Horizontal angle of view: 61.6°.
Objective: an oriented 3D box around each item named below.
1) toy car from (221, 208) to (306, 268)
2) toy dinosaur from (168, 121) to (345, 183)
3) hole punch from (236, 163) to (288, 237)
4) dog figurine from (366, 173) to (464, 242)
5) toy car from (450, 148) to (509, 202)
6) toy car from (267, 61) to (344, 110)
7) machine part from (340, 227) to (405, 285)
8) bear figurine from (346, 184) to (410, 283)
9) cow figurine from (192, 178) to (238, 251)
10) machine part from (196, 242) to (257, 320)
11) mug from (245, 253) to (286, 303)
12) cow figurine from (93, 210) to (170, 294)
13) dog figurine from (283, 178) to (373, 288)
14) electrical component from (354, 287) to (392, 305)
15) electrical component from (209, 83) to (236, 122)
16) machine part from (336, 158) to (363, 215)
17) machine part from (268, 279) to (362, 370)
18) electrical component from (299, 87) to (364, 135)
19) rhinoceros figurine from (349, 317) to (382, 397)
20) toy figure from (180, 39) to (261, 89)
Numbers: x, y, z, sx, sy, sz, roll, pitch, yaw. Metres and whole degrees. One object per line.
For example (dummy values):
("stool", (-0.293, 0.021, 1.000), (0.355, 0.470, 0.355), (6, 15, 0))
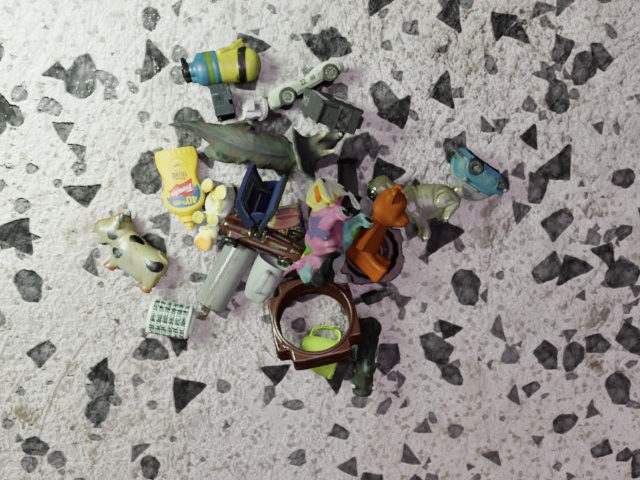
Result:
("toy car", (-0.128, -0.004, 1.224), (0.202, 0.053, 0.089), (22, 68, -2))
("toy dinosaur", (-0.149, -0.211, 1.206), (0.405, 0.192, 0.131), (8, 90, -9))
("hole punch", (-0.135, -0.091, 1.172), (0.092, 0.115, 0.142), (19, 58, -11))
("dog figurine", (0.226, -0.114, 1.290), (0.190, 0.121, 0.172), (45, 88, -6))
("toy car", (0.378, -0.150, 1.322), (0.161, 0.109, 0.103), (31, 112, -18))
("toy car", (-0.033, -0.367, 1.270), (0.202, 0.073, 0.056), (-31, 97, -4))
("machine part", (0.121, 0.026, 1.318), (0.179, 0.056, 0.179), (0, 92, -5))
("bear figurine", (0.149, -0.022, 1.217), (0.132, 0.120, 0.196), (41, 104, 1))
("cow figurine", (-0.244, -0.056, 1.262), (0.068, 0.098, 0.167), (20, 99, 19))
("machine part", (-0.222, 0.082, 1.273), (0.079, 0.079, 0.243), (28, 90, -7))
("mug", (-0.134, 0.099, 1.273), (0.081, 0.110, 0.107), (27, 103, -9))
("cow figurine", (-0.437, 0.018, 1.242), (0.195, 0.085, 0.127), (36, 95, -4))
("dog figurine", (-0.002, -0.004, 1.189), (0.108, 0.192, 0.219), (14, 124, -45))
("electrical component", (0.127, 0.141, 1.320), (0.094, 0.063, 0.021), (-19, 95, -4))
("electrical component", (-0.223, -0.317, 1.230), (0.048, 0.119, 0.074), (-13, 97, -6))
("machine part", (0.064, -0.131, 1.313), (0.084, 0.039, 0.138), (3, 94, -1))
("machine part", (-0.014, 0.189, 1.252), (0.201, 0.087, 0.201), (-11, 61, -5))
("electrical component", (0.033, -0.291, 1.222), (0.134, 0.115, 0.058), (10, 117, -29))
("rhinoceros figurine", (0.114, 0.281, 1.303), (0.073, 0.112, 0.190), (10, 84, -9))
("toy figure", (-0.226, -0.396, 1.241), (0.180, 0.082, 0.089), (-16, 88, -12))
